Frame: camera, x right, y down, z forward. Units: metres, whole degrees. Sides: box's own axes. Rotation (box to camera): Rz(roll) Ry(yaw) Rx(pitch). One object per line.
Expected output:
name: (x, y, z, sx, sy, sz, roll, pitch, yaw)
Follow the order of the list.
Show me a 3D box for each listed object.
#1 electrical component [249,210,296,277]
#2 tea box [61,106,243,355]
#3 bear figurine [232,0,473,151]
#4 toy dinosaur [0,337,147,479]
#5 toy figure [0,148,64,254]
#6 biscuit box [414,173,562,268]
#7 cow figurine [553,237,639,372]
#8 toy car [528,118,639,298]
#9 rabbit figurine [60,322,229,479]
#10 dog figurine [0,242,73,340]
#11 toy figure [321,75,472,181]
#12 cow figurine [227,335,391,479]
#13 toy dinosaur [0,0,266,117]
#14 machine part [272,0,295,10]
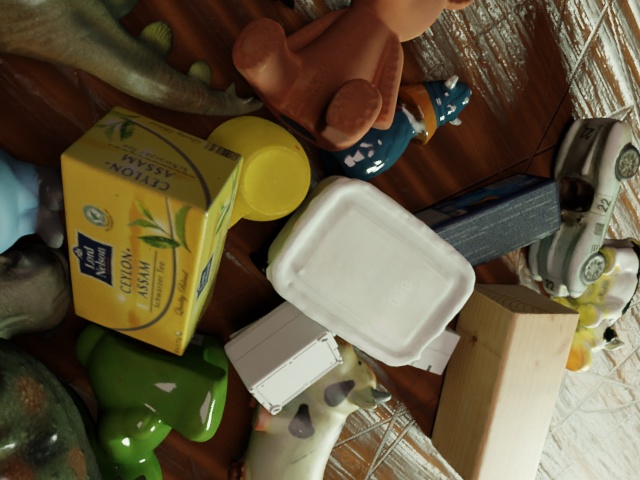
electrical component: (-0.001, -0.002, 0.509, 0.074, 0.048, 0.119, 38, 89, -26)
tea box: (-0.123, 0.002, 0.394, 0.098, 0.068, 0.169, 20, 135, 0)
bear figurine: (0.038, -0.169, 0.426, 0.120, 0.132, 0.196, 37, 90, 5)
toy dinosaur: (-0.211, 0.144, 0.331, 0.192, 0.131, 0.404, -29, 107, -38)
toy figure: (-0.257, -0.027, 0.327, 0.180, 0.089, 0.082, -1, 105, -37)
biscuit box: (0.153, -0.009, 0.560, 0.203, 0.059, 0.062, -21, 110, -14)
cow figurine: (0.340, 0.078, 0.656, 0.098, 0.068, 0.167, -2, 107, -27)
toy car: (0.288, -0.035, 0.597, 0.056, 0.074, 0.201, 8, 102, -26)
rabbit figurine: (-0.166, 0.163, 0.453, 0.159, 0.121, 0.170, 16, 96, -19)
dog figurine: (-0.275, 0.096, 0.393, 0.190, 0.121, 0.172, -8, 108, -20)
toy figure: (0.073, -0.108, 0.502, 0.154, 0.064, 0.058, -34, 77, -14)
cow figurine: (-0.011, 0.184, 0.540, 0.127, 0.085, 0.194, 15, 97, -18)
toy dinosaur: (-0.218, -0.171, 0.322, 0.471, 0.105, 0.198, 33, 70, -39)
machine part: (-0.015, -0.263, 0.436, 0.084, 0.039, 0.138, 17, 97, -32)
